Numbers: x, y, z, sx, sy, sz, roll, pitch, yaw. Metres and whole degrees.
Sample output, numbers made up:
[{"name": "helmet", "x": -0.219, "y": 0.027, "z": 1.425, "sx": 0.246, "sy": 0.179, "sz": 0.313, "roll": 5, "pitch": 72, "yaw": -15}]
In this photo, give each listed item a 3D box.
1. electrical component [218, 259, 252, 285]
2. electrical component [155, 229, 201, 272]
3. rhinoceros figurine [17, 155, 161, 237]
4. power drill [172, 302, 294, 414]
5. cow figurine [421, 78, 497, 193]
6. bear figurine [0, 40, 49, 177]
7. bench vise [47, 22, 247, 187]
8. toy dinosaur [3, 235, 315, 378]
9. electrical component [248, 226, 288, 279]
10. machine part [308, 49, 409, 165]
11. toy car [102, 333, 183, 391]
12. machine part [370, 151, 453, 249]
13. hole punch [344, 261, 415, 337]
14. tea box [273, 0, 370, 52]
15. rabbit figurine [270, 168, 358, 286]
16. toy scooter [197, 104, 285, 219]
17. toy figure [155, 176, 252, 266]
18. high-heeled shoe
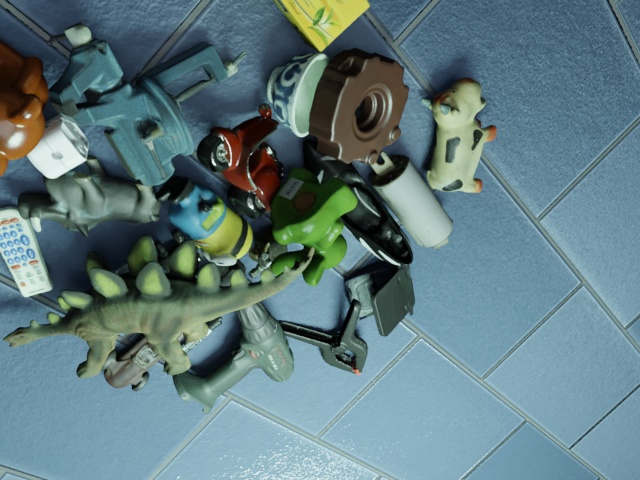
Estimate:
[{"name": "electrical component", "x": -0.176, "y": 0.081, "z": 0.896, "sx": 0.119, "sy": 0.075, "sz": 0.047, "roll": -39, "pitch": 122, "yaw": -2}, {"name": "electrical component", "x": -0.228, "y": 0.029, "z": 0.881, "sx": 0.063, "sy": 0.021, "sz": 0.093, "roll": -32, "pitch": 122, "yaw": -3}, {"name": "rhinoceros figurine", "x": -0.328, "y": -0.059, "z": 0.774, "sx": 0.190, "sy": 0.073, "sz": 0.112, "roll": -2, "pitch": 128, "yaw": -22}, {"name": "power drill", "x": -0.157, "y": 0.207, "z": 0.957, "sx": 0.207, "sy": 0.086, "sz": 0.231, "roll": -37, "pitch": 136, "yaw": -4}, {"name": "cow figurine", "x": 0.228, "y": -0.175, "z": 0.909, "sx": 0.127, "sy": 0.086, "sz": 0.194, "roll": -5, "pitch": 119, "yaw": -25}, {"name": "bear figurine", "x": -0.385, "y": -0.160, "z": 0.621, "sx": 0.132, "sy": 0.196, "sz": 0.120, "roll": 29, "pitch": 106, "yaw": -29}, {"name": "bench vise", "x": -0.219, "y": -0.201, "z": 0.714, "sx": 0.240, "sy": 0.129, "sz": 0.223, "roll": -38, "pitch": 115, "yaw": -23}, {"name": "toy dinosaur", "x": -0.234, "y": 0.096, "z": 0.791, "sx": 0.472, "sy": 0.105, "sz": 0.198, "roll": -9, "pitch": 123, "yaw": -2}, {"name": "electrical component", "x": -0.076, "y": 0.014, "z": 0.894, "sx": 0.102, "sy": 0.045, "sz": 0.078, "roll": -37, "pitch": 139, "yaw": -39}, {"name": "machine part", "x": 0.063, "y": -0.198, "z": 0.814, "sx": 0.179, "sy": 0.056, "sz": 0.179, "roll": -27, "pitch": 133, "yaw": -33}, {"name": "toy car", "x": -0.286, "y": 0.181, "z": 0.920, "sx": 0.202, "sy": 0.053, "sz": 0.089, "roll": -40, "pitch": 116, "yaw": 4}, {"name": "machine part", "x": 0.163, "y": -0.066, "z": 0.943, "sx": 0.079, "sy": 0.079, "sz": 0.243, "roll": -41, "pitch": 121, "yaw": 4}, {"name": "hole punch", "x": 0.115, "y": 0.102, "z": 1.020, "sx": 0.116, "sy": 0.092, "sz": 0.142, "roll": -37, "pitch": 124, "yaw": -30}, {"name": "tea box", "x": -0.023, "y": -0.355, "z": 0.727, "sx": 0.098, "sy": 0.068, "sz": 0.169, "roll": -43, "pitch": 121, "yaw": 6}, {"name": "rabbit figurine", "x": -0.002, "y": -0.003, "z": 0.847, "sx": 0.159, "sy": 0.121, "sz": 0.170, "roll": -63, "pitch": 147, "yaw": -24}, {"name": "toy scooter", "x": -0.100, "y": -0.124, "z": 0.809, "sx": 0.135, "sy": 0.075, "sz": 0.183, "roll": -56, "pitch": 148, "yaw": -18}, {"name": "toy figure", "x": -0.168, "y": -0.029, "z": 0.818, "sx": 0.089, "sy": 0.082, "sz": 0.180, "roll": -38, "pitch": 137, "yaw": -6}, {"name": "high-heeled shoe", "x": 0.062, "y": -0.053, "z": 0.872, "sx": 0.086, "sy": 0.145, "sz": 0.248, "roll": -43, "pitch": 124, "yaw": 4}]
